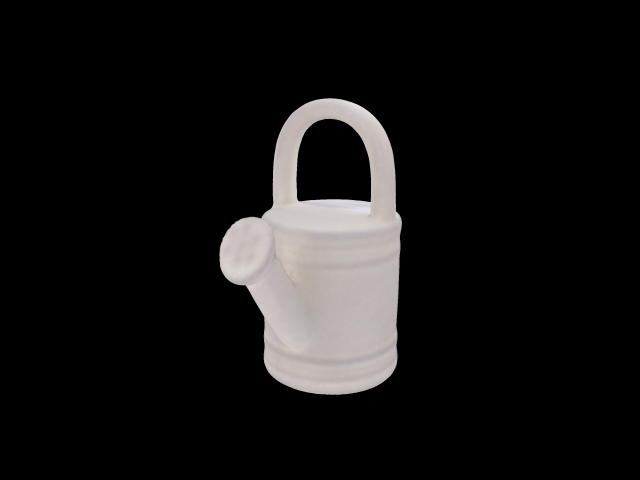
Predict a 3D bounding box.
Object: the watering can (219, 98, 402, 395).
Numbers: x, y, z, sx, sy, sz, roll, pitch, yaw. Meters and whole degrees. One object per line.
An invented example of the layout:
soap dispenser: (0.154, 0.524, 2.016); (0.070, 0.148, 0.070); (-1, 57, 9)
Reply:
watering can: (0.006, 0.002, 0.399); (0.100, 0.194, 0.173); (4, 17, 13)
